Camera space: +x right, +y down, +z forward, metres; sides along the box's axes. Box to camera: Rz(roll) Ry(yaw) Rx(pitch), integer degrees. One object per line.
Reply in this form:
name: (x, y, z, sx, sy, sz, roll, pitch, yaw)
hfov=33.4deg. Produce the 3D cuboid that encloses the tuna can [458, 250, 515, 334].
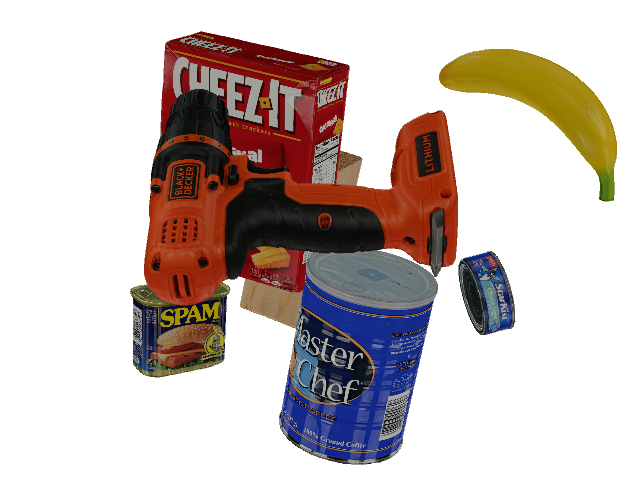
tuna can: (0.175, 0.056, 1.131, 0.033, 0.086, 0.086, -14, 1, -6)

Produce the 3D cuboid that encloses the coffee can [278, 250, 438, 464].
coffee can: (0.028, 0.089, 0.840, 0.102, 0.140, 0.103, 9, 20, -4)

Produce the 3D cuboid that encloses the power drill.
power drill: (-0.013, -0.038, 0.662, 0.187, 0.057, 0.184, -4, 44, 3)

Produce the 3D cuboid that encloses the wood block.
wood block: (-0.025, -0.010, 1.308, 0.090, 0.206, 0.090, 19, 22, 16)

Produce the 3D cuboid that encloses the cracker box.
cracker box: (-0.070, -0.073, 1.008, 0.164, 0.214, 0.072, 17, 26, 22)

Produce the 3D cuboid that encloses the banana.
banana: (0.165, -0.110, 0.834, 0.037, 0.070, 0.198, 3, 32, -43)

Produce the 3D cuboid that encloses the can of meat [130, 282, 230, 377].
can of meat: (-0.147, 0.090, 1.119, 0.101, 0.084, 0.058, -7, 19, -33)
